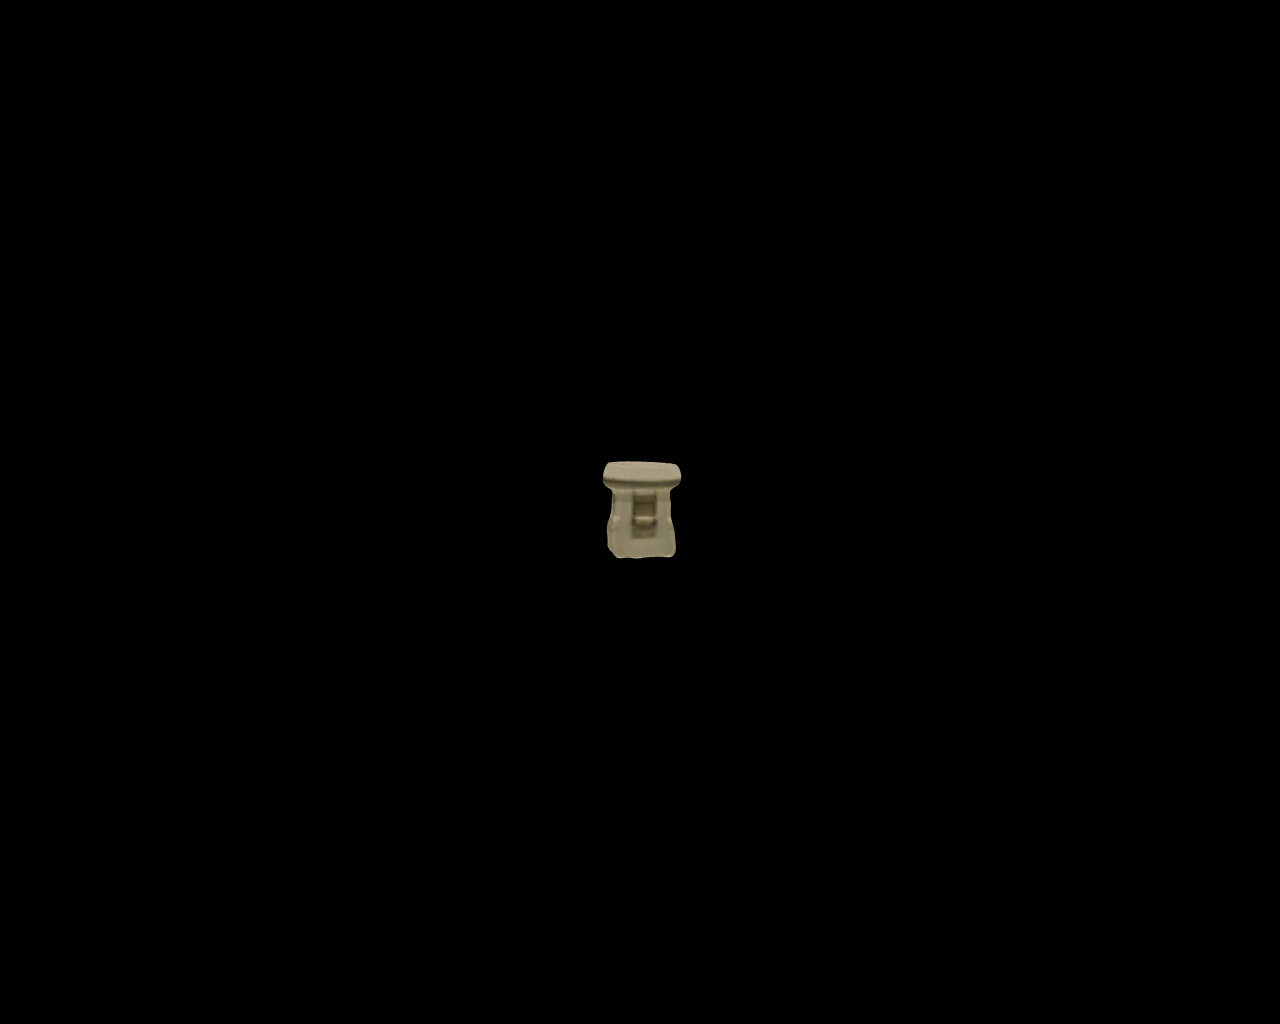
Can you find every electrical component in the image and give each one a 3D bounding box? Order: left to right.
[{"bbox_3d":[0.001,-0.003,0.650,0.048,0.055,0.066,-1,5,-7],"label":"electrical component"}]
